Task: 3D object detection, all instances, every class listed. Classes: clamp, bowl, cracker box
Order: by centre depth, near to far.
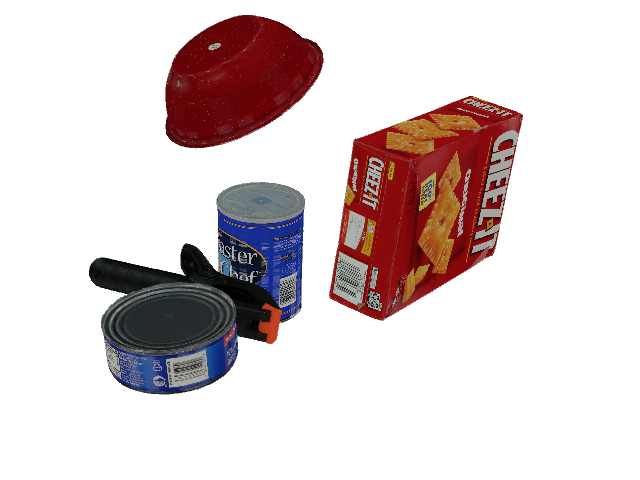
[{"bbox_3d":[-0.095,0.040,0.900,0.172,0.039,0.120,21,25,25],"label":"clamp"},{"bbox_3d":[-0.081,-0.155,0.963,0.162,0.055,0.162,-20,35,15],"label":"bowl"},{"bbox_3d":[0.106,-0.035,1.027,0.072,0.164,0.213,25,30,30],"label":"cracker box"}]

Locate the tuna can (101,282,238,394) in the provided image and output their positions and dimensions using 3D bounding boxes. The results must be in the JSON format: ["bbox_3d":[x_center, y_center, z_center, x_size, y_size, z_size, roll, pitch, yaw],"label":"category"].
[{"bbox_3d":[-0.095,0.062,0.684,0.086,0.034,0.086,-2,27,1],"label":"tuna can"}]

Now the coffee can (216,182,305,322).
[{"bbox_3d":[-0.071,0.015,1.263,0.103,0.140,0.103,2,26,-1],"label":"coffee can"}]
